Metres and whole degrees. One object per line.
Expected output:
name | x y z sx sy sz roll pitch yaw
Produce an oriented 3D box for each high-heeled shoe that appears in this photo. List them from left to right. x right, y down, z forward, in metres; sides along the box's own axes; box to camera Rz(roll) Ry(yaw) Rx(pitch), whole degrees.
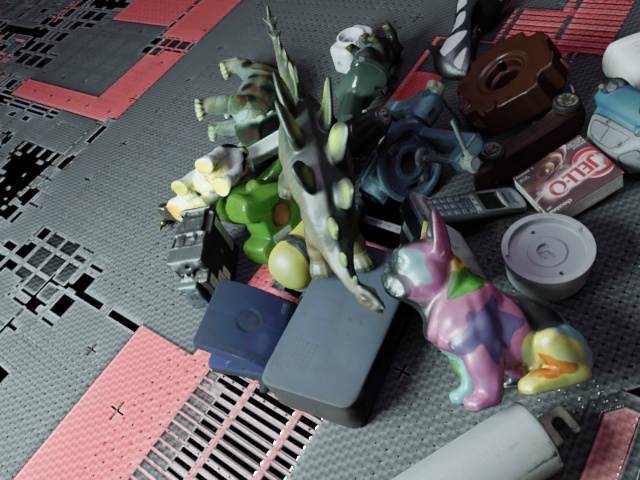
high-heeled shoe | 0.306 -0.392 1.005 0.249 0.086 0.145 -36 52 -4

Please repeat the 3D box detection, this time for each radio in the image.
radio | 0.036 0.115 0.699 0.131 0.073 0.229 13 60 28

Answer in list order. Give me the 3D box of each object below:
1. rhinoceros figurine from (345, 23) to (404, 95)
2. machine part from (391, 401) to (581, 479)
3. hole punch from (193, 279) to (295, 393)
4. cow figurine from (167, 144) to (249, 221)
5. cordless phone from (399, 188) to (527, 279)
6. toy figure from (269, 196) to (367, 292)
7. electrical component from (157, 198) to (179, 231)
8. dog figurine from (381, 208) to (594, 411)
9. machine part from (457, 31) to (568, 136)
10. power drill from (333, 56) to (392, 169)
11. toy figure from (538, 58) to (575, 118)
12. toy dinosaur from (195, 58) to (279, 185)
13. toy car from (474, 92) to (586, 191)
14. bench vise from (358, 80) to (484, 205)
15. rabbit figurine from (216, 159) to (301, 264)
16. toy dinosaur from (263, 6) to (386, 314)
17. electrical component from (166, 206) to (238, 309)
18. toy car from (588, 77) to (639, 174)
rhinoceros figurine | 0.103 -0.331 1.017 0.073 0.112 0.190 -11 35 34
machine part | 0.154 0.241 0.549 0.243 0.079 0.079 -31 49 -4
hole punch | -0.101 0.122 0.736 0.116 0.092 0.142 4 51 19
cow figurine | -0.184 -0.094 0.868 0.167 0.068 0.098 -30 19 43
cordless phone | 0.212 -0.009 0.736 0.184 0.088 0.147 -12 47 -10
toy figure | -0.005 -0.004 0.798 0.082 0.089 0.180 26 67 42
electrical component | -0.243 -0.047 0.955 0.102 0.045 0.078 3 26 19
dog figurine | 0.176 0.067 0.597 0.192 0.108 0.219 -17 81 3
machine part | 0.303 -0.254 0.864 0.179 0.056 0.179 -32 37 28
power drill | 0.059 -0.195 0.859 0.086 0.232 0.207 21 57 -19
toy figure | 0.382 -0.261 0.885 0.064 0.057 0.154 19 54 -5
toy dinosaur | -0.117 -0.273 1.048 0.192 0.131 0.405 3 49 7
toy car | 0.305 -0.139 0.793 0.202 0.089 0.053 -32 51 -5
bench vise | 0.163 -0.143 0.808 0.223 0.128 0.241 -48 28 -10
rabbit figurine | -0.101 -0.063 0.869 0.159 0.121 0.170 -45 36 -22
toy dinosaur | -0.007 -0.115 0.701 0.105 0.198 0.472 -17 57 -8
electrical component | -0.176 0.033 0.815 0.058 0.114 0.134 -11 48 15
toy car | 0.433 -0.149 0.748 0.103 0.109 0.162 -47 39 13
